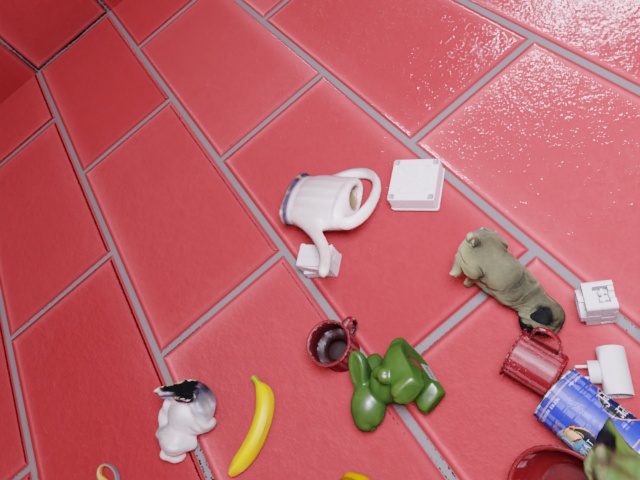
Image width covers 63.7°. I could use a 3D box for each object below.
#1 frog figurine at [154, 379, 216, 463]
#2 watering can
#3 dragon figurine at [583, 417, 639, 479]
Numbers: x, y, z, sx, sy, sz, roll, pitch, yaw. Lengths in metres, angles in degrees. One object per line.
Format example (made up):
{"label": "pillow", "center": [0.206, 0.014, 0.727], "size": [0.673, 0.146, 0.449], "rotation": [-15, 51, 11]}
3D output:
{"label": "frog figurine", "center": [-0.284, 0.387, 1.095], "size": [0.137, 0.124, 0.158], "rotation": [-1, 99, 17]}
{"label": "watering can", "center": [0.004, -0.058, 1.161], "size": [0.224, 0.102, 0.355], "rotation": [6, 44, 30]}
{"label": "dragon figurine", "center": [0.469, 0.318, 0.673], "size": [0.242, 0.121, 0.415], "rotation": [24, 74, -5]}
